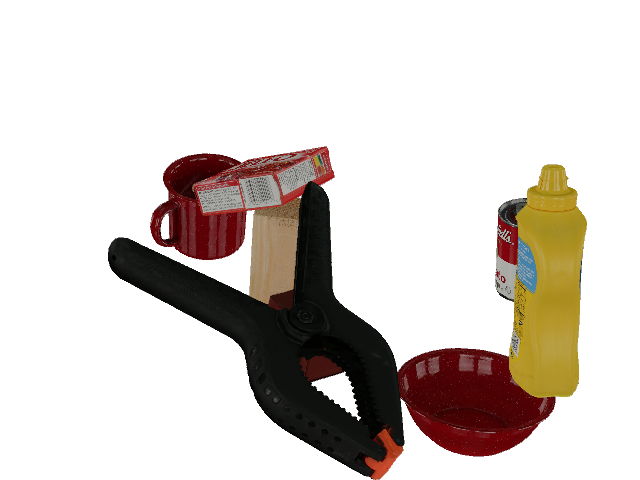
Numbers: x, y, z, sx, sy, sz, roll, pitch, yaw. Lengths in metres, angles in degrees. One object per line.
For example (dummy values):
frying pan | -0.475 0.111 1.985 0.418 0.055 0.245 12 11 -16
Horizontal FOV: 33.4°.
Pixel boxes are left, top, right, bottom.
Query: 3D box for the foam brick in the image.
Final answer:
foam brick | -0.010 0.086 0.994 0.052 0.051 0.078 -13 38 -31

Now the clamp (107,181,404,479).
clamp | -0.025 0.055 0.654 0.164 0.210 0.036 -12 -33 -30

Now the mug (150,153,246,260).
mug | -0.128 -0.029 1.123 0.117 0.081 0.093 -28 48 -37

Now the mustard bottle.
mustard bottle | 0.194 0.030 0.910 0.058 0.192 0.096 -1 18 2

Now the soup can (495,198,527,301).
soup can | 0.234 0.012 1.212 0.068 0.102 0.068 -2 30 1

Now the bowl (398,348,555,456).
bowl | 0.155 0.172 1.091 0.162 0.055 0.162 2 24 -1

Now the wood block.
wood block | -0.049 0.050 1.498 0.090 0.206 0.090 7 22 6

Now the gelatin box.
gelatin box | -0.046 -0.048 0.851 0.089 0.030 0.073 -5 16 39
